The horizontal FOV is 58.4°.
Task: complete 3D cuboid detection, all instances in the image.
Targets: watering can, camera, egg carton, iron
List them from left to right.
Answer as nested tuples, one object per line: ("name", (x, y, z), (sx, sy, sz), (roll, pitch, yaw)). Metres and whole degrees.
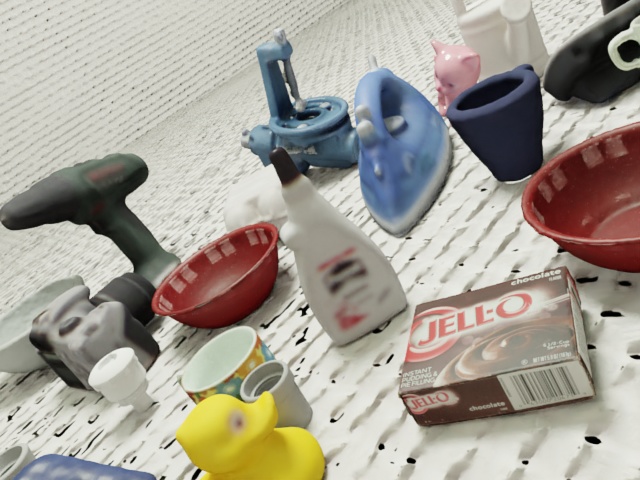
("camera", (-0.247, 0.092, 0.662), (0.142, 0.101, 0.137), (-8, 32, 41))
("egg carton", (-0.074, -0.048, 0.783), (0.107, 0.069, 0.150), (-26, 24, 8))
("iron", (0.077, -0.126, 0.672), (0.118, 0.142, 0.258), (-20, 25, 22))
("watering can", (0.242, -0.308, 0.780), (0.101, 0.194, 0.172), (-36, 24, -13))

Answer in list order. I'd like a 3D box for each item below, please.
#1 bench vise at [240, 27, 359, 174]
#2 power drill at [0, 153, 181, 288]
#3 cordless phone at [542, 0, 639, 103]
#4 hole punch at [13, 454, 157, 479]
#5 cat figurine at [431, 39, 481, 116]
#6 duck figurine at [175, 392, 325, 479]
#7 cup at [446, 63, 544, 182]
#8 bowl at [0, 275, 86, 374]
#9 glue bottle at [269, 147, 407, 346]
("bench vise", (-0.057, -0.186, 0.849), (0.207, 0.220, 0.121), (-19, 26, 24))
("power drill", (-0.297, -0.016, 0.801), (0.075, 0.209, 0.230), (-15, 28, 31))
("cordless phone", (0.300, -0.257, 0.622), (0.147, 0.185, 0.094), (-32, 24, -5))
("hole punch", (-0.156, 0.194, 0.365), (0.101, 0.091, 0.109), (-18, 26, 25))
("cat figurine", (0.182, -0.224, 0.777), (0.067, 0.118, 0.127), (-27, 24, 7))
("duck figurine", (-0.058, 0.141, 0.366), (0.104, 0.086, 0.077), (-34, 24, -8))
("cup", (0.192, -0.115, 0.577), (0.118, 0.095, 0.091), (-44, 27, -28))
("bowl", (-0.376, 0.125, 0.778), (0.167, 0.075, 0.167), (-25, 24, 12))
("glue bottle", (0.004, 0.002, 0.462), (0.078, 0.173, 0.037), (-33, 24, -6))
